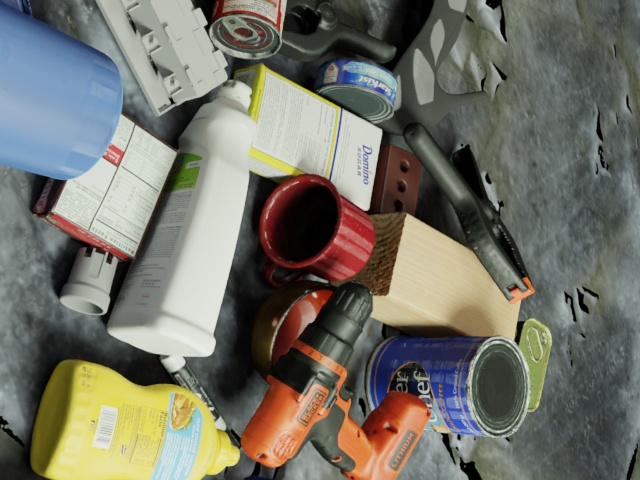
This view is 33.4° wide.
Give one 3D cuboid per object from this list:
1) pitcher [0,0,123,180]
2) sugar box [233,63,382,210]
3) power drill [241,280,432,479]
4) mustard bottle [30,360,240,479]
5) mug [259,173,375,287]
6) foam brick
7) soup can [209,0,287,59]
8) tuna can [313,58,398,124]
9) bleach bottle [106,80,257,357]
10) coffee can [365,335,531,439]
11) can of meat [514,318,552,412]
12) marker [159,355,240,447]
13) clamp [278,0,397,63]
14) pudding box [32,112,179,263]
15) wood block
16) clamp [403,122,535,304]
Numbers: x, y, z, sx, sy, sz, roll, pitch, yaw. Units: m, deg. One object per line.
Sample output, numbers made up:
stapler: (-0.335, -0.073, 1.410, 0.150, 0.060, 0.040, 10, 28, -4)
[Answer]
pitcher: (-0.265, -0.136, 0.774, 0.242, 0.149, 0.145, 19, 37, -44)
sugar box: (-0.016, -0.097, 1.061, 0.176, 0.048, 0.093, 25, 70, -43)
power drill: (0.028, 0.148, 1.002, 0.187, 0.057, 0.184, 39, 82, -43)
mustard bottle: (-0.145, 0.167, 0.906, 0.191, 0.058, 0.096, 23, 73, -39)
mug: (-0.007, 0.001, 1.034, 0.117, 0.093, 0.081, -50, 145, 8)
foam brick: (0.069, -0.055, 1.131, 0.052, 0.051, 0.078, 19, 73, -40)
soup can: (-0.064, -0.231, 1.002, 0.068, 0.069, 0.102, 27, 59, -38)
tuna can: (0.036, -0.151, 1.086, 0.086, 0.086, 0.033, 25, 68, -39)
bleach bottle: (-0.104, -0.027, 0.931, 0.068, 0.103, 0.250, 31, 67, -37)
coffee can: (0.132, 0.151, 1.111, 0.102, 0.141, 0.103, 5, 83, -43)
can of meat: (0.209, 0.142, 1.223, 0.057, 0.084, 0.102, 31, 66, -37)
marker: (-0.108, 0.149, 0.970, 0.020, 0.020, 0.121, -46, 117, -36)
clamp: (0.007, -0.218, 1.092, 0.171, 0.039, 0.120, -32, 91, -35)
pudding box: (-0.180, -0.049, 0.907, 0.090, 0.039, 0.113, 35, 65, -36)
wood block: (0.117, 0.051, 1.141, 0.205, 0.090, 0.091, 27, 69, -39)
clamp: (0.171, -0.030, 1.146, 0.210, 0.036, 0.164, 61, 22, 12)
